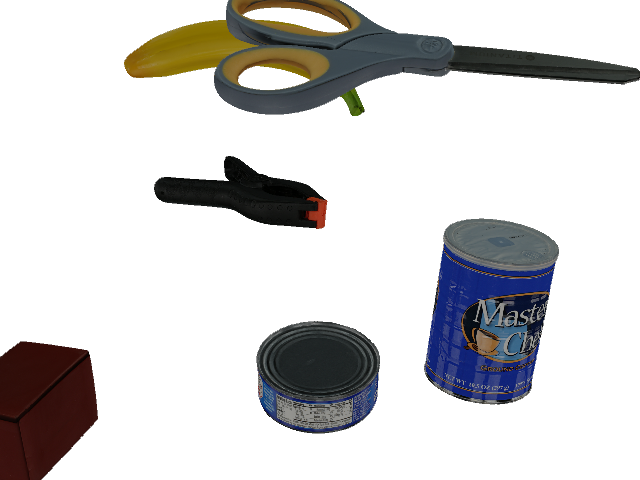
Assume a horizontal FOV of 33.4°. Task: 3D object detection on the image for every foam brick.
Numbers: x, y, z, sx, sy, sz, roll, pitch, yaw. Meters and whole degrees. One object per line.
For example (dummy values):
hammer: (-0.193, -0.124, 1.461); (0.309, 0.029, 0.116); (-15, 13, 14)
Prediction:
foam brick: (-0.181, 0.105, 0.656); (0.053, 0.051, 0.078); (7, 28, 21)

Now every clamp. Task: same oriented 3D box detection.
clamp: (-0.074, -0.044, 1.036); (0.172, 0.039, 0.120); (19, 32, 40)

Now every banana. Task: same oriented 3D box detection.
banana: (-0.057, -0.150, 0.865); (0.198, 0.069, 0.037); (9, -36, 5)

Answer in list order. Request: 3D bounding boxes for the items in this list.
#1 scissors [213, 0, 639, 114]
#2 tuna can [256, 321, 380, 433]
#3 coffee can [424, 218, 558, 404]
scissors: (0.038, -0.077, 0.499); (0.202, 0.016, 0.096); (19, 51, 19)
tuna can: (-0.002, 0.095, 0.745); (0.086, 0.034, 0.086); (0, 32, 0)
coffee can: (0.155, 0.063, 0.978); (0.103, 0.140, 0.103); (5, 23, -2)
